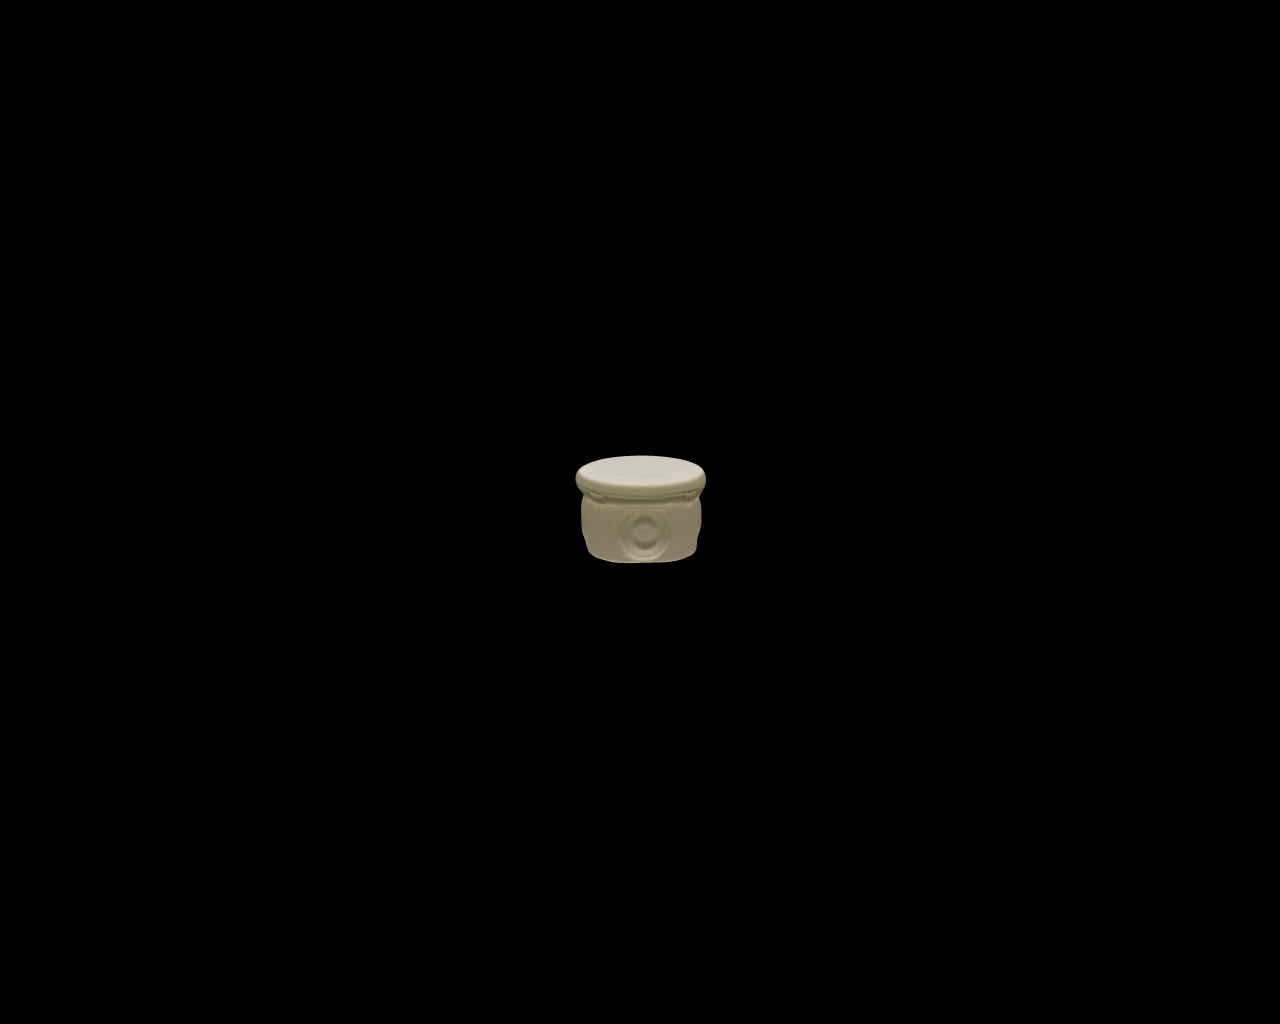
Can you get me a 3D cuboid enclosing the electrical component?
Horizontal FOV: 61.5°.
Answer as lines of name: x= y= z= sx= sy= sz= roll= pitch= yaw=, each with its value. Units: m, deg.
electrical component: x=0.001 y=-0.003 z=0.650 sx=0.080 sy=0.051 sz=0.080 roll=0 pitch=16 yaw=0
